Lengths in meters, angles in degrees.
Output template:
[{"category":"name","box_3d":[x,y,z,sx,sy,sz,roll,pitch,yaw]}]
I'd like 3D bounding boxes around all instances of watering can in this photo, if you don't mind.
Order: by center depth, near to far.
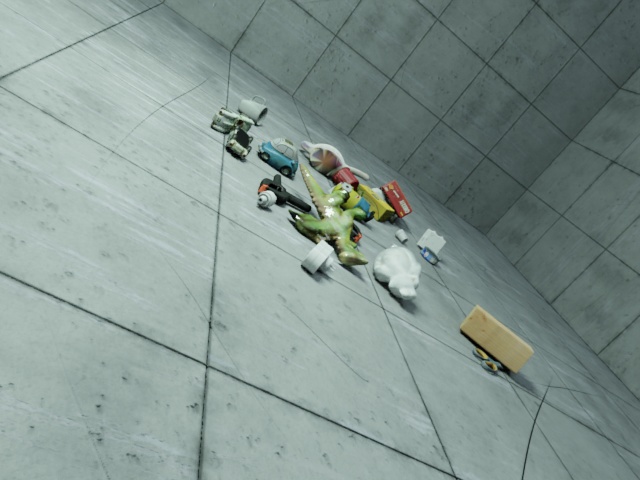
[{"category":"watering can","box_3d":[0.069,-0.335,2.240,0.347,0.103,0.228,28,18,-6]}]

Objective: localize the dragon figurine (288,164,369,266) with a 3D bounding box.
[{"category":"dragon figurine","box_3d":[0.005,-0.075,1.494,0.415,0.120,0.244,47,27,19]}]

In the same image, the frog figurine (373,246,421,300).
[{"category":"frog figurine","box_3d":[0.224,0.097,1.486,0.137,0.120,0.163,4,31,-2]}]
